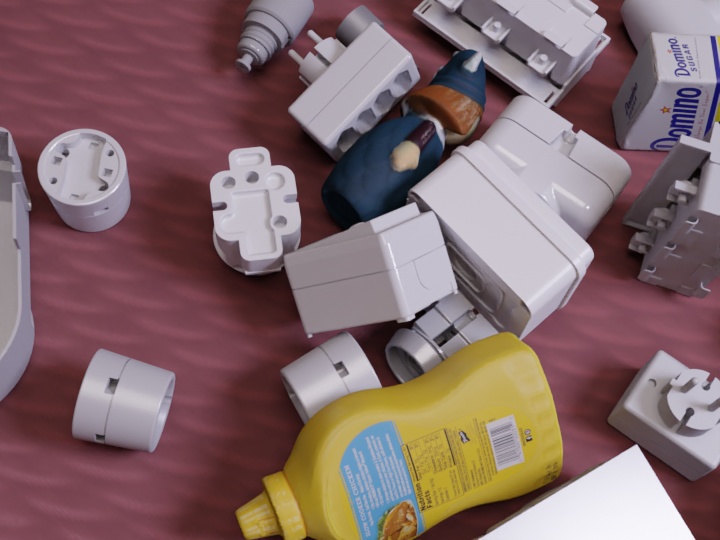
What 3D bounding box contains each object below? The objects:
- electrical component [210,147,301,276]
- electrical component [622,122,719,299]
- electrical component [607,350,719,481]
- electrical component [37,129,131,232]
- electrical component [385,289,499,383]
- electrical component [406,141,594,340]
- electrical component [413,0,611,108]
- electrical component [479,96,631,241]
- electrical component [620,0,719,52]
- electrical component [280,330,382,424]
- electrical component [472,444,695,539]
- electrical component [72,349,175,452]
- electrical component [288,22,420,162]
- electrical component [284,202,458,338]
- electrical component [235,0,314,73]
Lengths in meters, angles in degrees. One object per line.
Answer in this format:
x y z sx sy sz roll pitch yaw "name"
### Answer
-0.067 -0.031 0.695 0.058 0.057 0.078 -7 67 -7 "electrical component"
0.218 -0.032 0.681 0.079 0.121 0.063 18 69 4 "electrical component"
0.199 0.084 0.654 0.066 0.076 0.047 35 69 11 "electrical component"
-0.178 -0.057 0.703 0.055 0.047 0.055 2 67 -4 "electrical component"
0.050 0.048 0.677 0.055 0.048 0.066 -36 74 -25 "electrical component"
0.087 -0.018 0.689 0.057 0.078 0.113 -39 75 -15 "electrical component"
0.111 -0.182 0.769 0.121 0.063 0.078 38 70 12 "electrical component"
0.124 -0.063 0.724 0.095 0.053 0.059 36 69 11 "electrical component"
0.245 -0.179 0.787 0.079 0.044 0.077 -25 71 -14 "electrical component"
-0.017 0.072 0.657 0.047 0.055 0.055 -28 72 -11 "electrical component"
0.098 0.191 0.595 0.186 0.060 0.105 -25 77 -22 "electrical component"
-0.140 0.080 0.645 0.047 0.055 0.055 15 67 -2 "electrical component"
-0.016 -0.132 0.734 0.083 0.047 0.076 -46 76 1 "electrical component"
0.000 0.000 0.661 0.062 0.096 0.061 -25 101 -52 "electrical component"
-0.065 -0.173 0.765 0.040 0.040 0.078 27 68 7 "electrical component"
